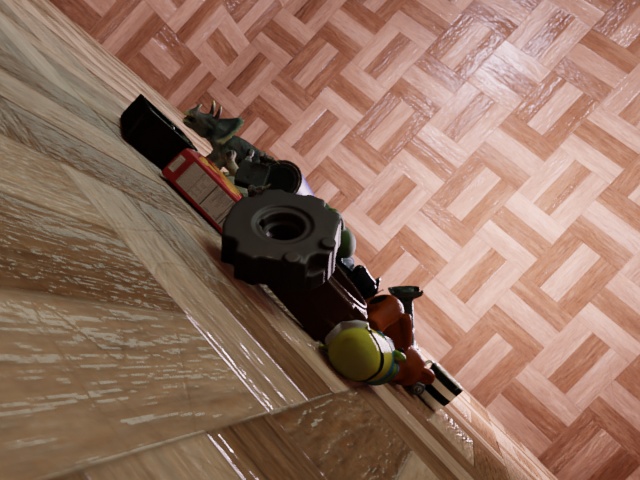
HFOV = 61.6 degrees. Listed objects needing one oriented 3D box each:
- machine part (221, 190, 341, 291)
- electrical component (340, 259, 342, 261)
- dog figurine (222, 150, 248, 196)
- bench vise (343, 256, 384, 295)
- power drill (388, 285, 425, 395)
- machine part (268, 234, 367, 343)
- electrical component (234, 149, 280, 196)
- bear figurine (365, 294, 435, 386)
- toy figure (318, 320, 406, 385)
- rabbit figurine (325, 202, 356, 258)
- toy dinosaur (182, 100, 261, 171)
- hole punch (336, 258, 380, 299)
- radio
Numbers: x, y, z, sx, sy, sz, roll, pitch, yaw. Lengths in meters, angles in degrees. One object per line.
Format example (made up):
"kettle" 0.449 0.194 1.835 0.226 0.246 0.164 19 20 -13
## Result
"machine part" -0.054 -0.006 0.761 0.180 0.179 0.056 45 -36 38
"electrical component" 0.034 0.083 1.161 0.047 0.075 0.119 39 50 -70
"dog figurine" -0.178 -0.083 1.220 0.190 0.121 0.172 58 11 17
"bench vise" 0.049 0.094 1.457 0.241 0.129 0.223 50 4 33
"power drill" 0.198 0.209 1.192 0.232 0.086 0.207 -72 154 -85
"machine part" -0.012 0.069 0.889 0.201 0.087 0.201 47 5 -1
"electrical component" -0.128 -0.132 1.071 0.078 0.102 0.045 23 -22 0
"bear figurine" 0.126 0.207 1.014 0.120 0.132 0.195 -6 -74 47
"toy figure" 0.073 0.172 0.795 0.089 0.082 0.180 42 -2 37
"rabbit figurine" -0.002 -0.003 1.128 0.170 0.158 0.121 -7 25 -29
"toy dinosaur" -0.207 -0.199 1.459 0.404 0.192 0.131 42 4 -14
"hole punch" 0.045 0.105 1.075 0.092 0.142 0.115 16 -24 37
"radio" -0.323 -0.211 1.072 0.131 0.073 0.230 42 2 -30
